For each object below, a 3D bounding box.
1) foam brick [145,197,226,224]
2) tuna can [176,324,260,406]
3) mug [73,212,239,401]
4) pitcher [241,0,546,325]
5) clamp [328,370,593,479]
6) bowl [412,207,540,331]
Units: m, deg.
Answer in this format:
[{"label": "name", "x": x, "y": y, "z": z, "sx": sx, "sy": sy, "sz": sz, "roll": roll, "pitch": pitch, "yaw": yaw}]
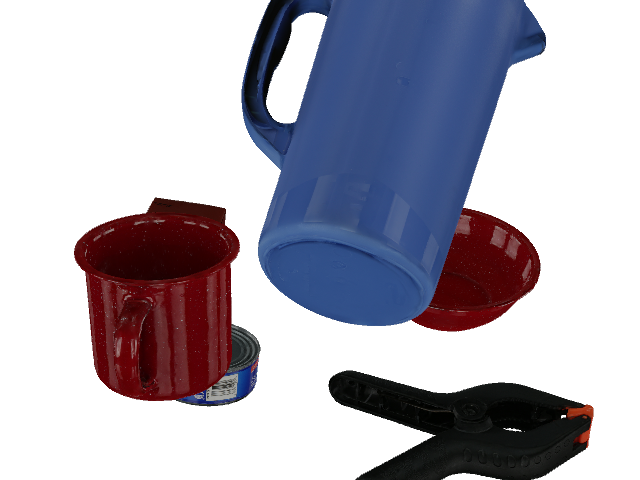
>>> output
[{"label": "foam brick", "x": -0.138, "y": -0.005, "z": 1.081, "sx": 0.078, "sy": 0.051, "sz": 0.053, "roll": 9, "pitch": 31, "yaw": 3}, {"label": "tuna can", "x": -0.092, "y": 0.098, "z": 0.860, "sx": 0.086, "sy": 0.034, "sz": 0.086, "roll": 5, "pitch": 22, "yaw": -2}, {"label": "mug", "x": -0.094, "y": 0.044, "z": 0.609, "sx": 0.093, "sy": 0.081, "sz": 0.117, "roll": 3, "pitch": 26, "yaw": 4}, {"label": "pitcher", "x": 0.034, "y": -0.074, "z": 0.684, "sx": 0.149, "sy": 0.242, "sz": 0.144, "roll": -16, "pitch": -45, "yaw": 44}, {"label": "clamp", "x": 0.088, "y": 0.127, "z": 0.670, "sx": 0.171, "sy": 0.039, "sz": 0.120, "roll": 1, "pitch": 36, "yaw": 4}, {"label": "bowl", "x": 0.115, "y": 0.033, "z": 0.973, "sx": 0.162, "sy": 0.055, "sz": 0.162, "roll": 2, "pitch": 36, "yaw": -2}]
